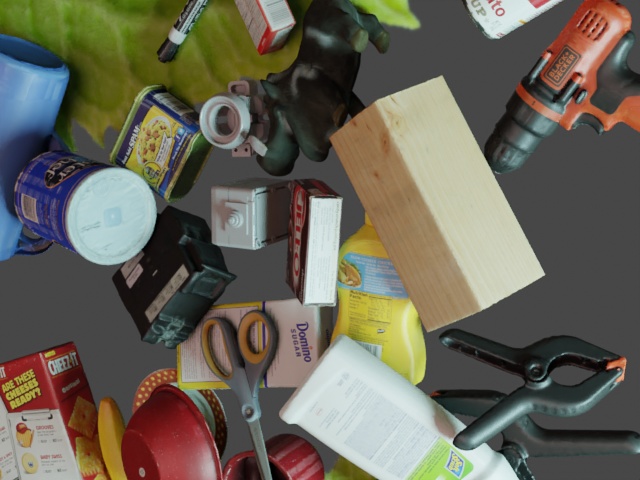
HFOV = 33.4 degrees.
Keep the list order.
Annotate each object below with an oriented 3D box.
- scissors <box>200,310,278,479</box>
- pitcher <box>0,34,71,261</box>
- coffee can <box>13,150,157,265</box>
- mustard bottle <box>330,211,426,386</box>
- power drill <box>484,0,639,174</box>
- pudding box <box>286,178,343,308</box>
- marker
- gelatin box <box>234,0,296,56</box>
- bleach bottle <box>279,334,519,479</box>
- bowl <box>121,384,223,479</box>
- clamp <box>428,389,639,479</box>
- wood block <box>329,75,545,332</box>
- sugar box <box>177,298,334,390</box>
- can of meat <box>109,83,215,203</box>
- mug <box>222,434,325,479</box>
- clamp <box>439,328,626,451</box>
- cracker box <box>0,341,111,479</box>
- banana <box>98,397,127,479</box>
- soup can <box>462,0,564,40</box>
[{"bbox_3d":[-0.059,0.159,1.091,0.096,0.016,0.202,-36,70,20],"label":"scissors"},{"bbox_3d":[-0.365,-0.102,1.223,0.145,0.148,0.243,39,112,34],"label":"pitcher"},{"bbox_3d":[-0.255,-0.038,1.153,0.141,0.102,0.103,18,109,50],"label":"coffee can"},{"bbox_3d":[0.061,0.046,1.056,0.096,0.058,0.192,10,104,30],"label":"mustard bottle"},{"bbox_3d":[0.254,-0.092,0.930,0.188,0.057,0.185,40,118,14],"label":"power drill"},{"bbox_3d":[-0.007,0.001,1.066,0.039,0.090,0.113,-1,103,-11],"label":"pudding box"},{"bbox_3d":[-0.138,-0.238,1.129,0.020,0.020,0.121,44,116,14],"label":"marker"},{"bbox_3d":[-0.059,-0.238,1.059,0.030,0.073,0.089,-23,86,-15],"label":"gelatin box"},{"bbox_3d":[0.090,0.202,1.014,0.251,0.068,0.103,37,107,4],"label":"bleach bottle"},{"bbox_3d":[-0.170,0.241,1.156,0.162,0.055,0.162,23,120,48],"label":"bowl"},{"bbox_3d":[0.197,0.200,1.027,0.210,0.036,0.165,37,115,17],"label":"clamp"},{"bbox_3d":[0.106,-0.032,0.985,0.090,0.090,0.206,-32,84,56],"label":"wood block"},{"bbox_3d":[-0.070,0.112,1.137,0.176,0.048,0.093,-4,83,26],"label":"sugar box"},{"bbox_3d":[-0.166,-0.103,1.148,0.084,0.057,0.102,36,114,15],"label":"can of meat"},{"bbox_3d":[-0.053,0.265,1.144,0.093,0.081,0.117,44,116,14],"label":"mug"},{"bbox_3d":[0.193,0.137,0.980,0.171,0.039,0.120,-2,64,13],"label":"clamp"},{"bbox_3d":[-0.342,0.247,1.299,0.164,0.072,0.214,-18,90,28],"label":"cracker box"},{"bbox_3d":[-0.215,0.280,1.256,0.070,0.037,0.198,-38,80,34],"label":"banana"},{"bbox_3d":[0.181,-0.229,0.936,0.102,0.068,0.068,-28,86,30],"label":"soup can"}]
